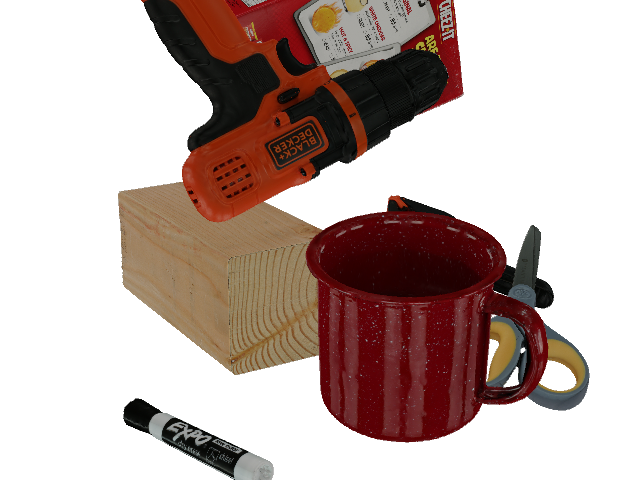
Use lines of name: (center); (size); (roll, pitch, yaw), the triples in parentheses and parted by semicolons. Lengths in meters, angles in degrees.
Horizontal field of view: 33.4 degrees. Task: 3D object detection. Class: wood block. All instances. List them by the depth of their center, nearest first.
wood block: (-0.077, 0.020, 0.832); (0.090, 0.090, 0.206); (-10, 20, -30)

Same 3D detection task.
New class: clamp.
clamp: (0.121, 0.019, 0.937); (0.120, 0.039, 0.171); (-8, 47, -26)

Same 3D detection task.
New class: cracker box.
cracker box: (0.012, -0.169, 0.938); (0.213, 0.164, 0.072); (-25, 41, -14)

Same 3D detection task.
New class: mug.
mug: (0.051, 0.044, 0.506); (0.117, 0.081, 0.093); (12, 29, 24)

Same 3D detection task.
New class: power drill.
power drill: (-0.030, -0.128, 0.654); (0.184, 0.187, 0.057); (-30, 6, -16)

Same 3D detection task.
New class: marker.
marker: (-0.078, 0.123, 0.653); (0.121, 0.020, 0.020); (16, 10, 38)

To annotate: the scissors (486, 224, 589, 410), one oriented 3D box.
scissors: (0.149, 0.050, 0.709); (0.096, 0.016, 0.201); (19, 38, 24)
